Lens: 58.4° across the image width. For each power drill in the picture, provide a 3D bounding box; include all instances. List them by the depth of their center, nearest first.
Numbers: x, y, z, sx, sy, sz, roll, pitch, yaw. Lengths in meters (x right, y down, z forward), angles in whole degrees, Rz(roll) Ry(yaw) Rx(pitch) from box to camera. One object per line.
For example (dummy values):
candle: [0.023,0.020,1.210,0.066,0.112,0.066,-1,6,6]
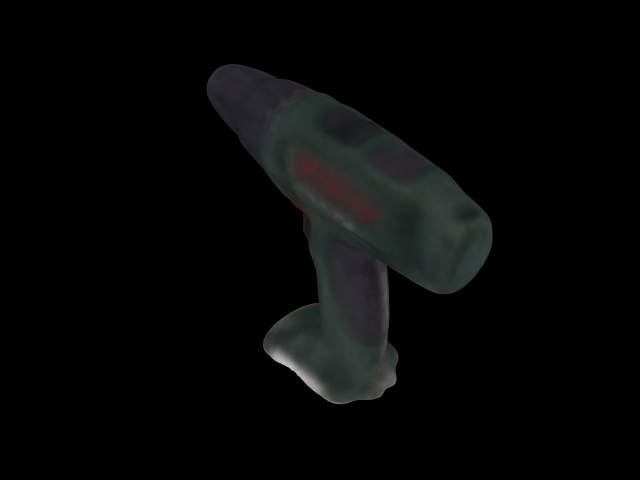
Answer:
power drill: [0.004,0.001,0.400,0.228,0.208,0.076,27,42,36]
